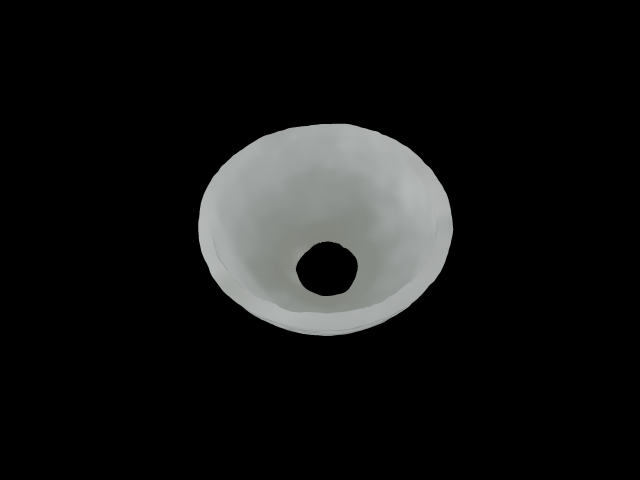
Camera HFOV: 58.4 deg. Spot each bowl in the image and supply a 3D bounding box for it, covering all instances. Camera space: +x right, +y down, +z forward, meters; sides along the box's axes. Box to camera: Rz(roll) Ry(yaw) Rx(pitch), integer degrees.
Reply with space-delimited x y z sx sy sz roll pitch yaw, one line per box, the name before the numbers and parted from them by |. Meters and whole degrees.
bowl | 0.004 0.001 0.400 0.167 0.075 0.167 0 55 0
